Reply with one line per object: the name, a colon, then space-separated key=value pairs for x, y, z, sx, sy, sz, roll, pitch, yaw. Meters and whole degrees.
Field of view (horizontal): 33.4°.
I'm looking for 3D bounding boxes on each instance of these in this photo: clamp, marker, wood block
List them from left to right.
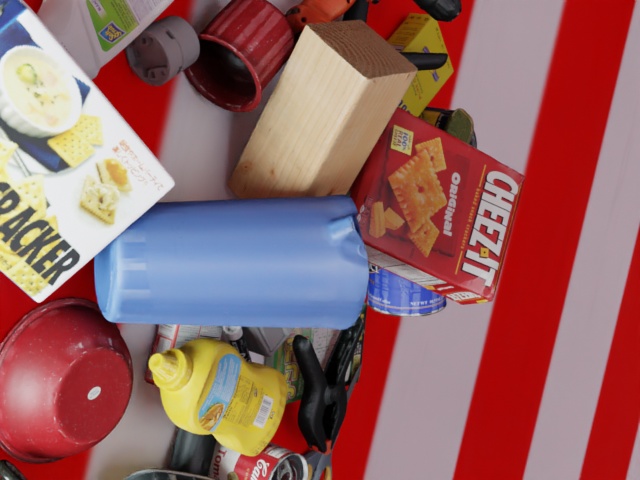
marker: x=-0.086 y=0.126 z=1.167 sx=0.020 sy=0.020 sz=0.121 roll=-53 pitch=153 yaw=-27
wood block: x=0.000 y=-0.112 z=1.089 sx=0.090 sy=0.090 sz=0.206 roll=-18 pitch=146 yaw=-49
clamp: x=0.012 y=0.172 z=1.289 sx=0.120 sy=0.039 sz=0.171 roll=-22 pitch=122 yaw=-41
clamp: x=0.038 y=-0.222 z=1.207 sx=0.209 sy=0.036 sz=0.164 roll=-39 pitch=105 yaw=-26

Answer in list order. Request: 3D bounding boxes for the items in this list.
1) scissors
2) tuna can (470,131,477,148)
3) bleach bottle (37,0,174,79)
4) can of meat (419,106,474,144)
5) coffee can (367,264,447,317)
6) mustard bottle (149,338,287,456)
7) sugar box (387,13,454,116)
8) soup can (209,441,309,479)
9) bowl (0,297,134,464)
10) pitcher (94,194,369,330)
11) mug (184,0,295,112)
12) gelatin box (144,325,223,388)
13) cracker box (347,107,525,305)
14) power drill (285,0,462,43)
scissors: x=0.000 y=0.250 z=1.333 sx=0.096 sy=0.016 sz=0.202 roll=9 pitch=97 yaw=-50
tuna can: x=0.175 y=-0.119 z=1.431 sx=0.085 sy=0.034 sz=0.086 roll=-19 pitch=115 yaw=-47
bleach bottle: x=-0.185 y=-0.221 z=0.924 sx=0.250 sy=0.068 sz=0.102 roll=-52 pitch=132 yaw=-24
can of meat: x=0.133 y=-0.118 z=1.337 sx=0.057 sy=0.084 sz=0.102 roll=31 pitch=76 yaw=-51
coffee can: x=0.110 y=0.013 z=1.333 sx=0.102 sy=0.103 sz=0.140 roll=-20 pitch=116 yaw=-47
mustard bottle: x=-0.109 y=0.153 z=1.086 sx=0.191 sy=0.058 sz=0.096 roll=38 pitch=70 yaw=-52
sugar box: x=0.093 y=-0.186 z=1.297 sx=0.176 sy=0.048 sz=0.093 roll=-54 pitch=137 yaw=-28
soup can: x=-0.073 y=0.253 z=1.179 sx=0.068 sy=0.102 sz=0.068 roll=-20 pitch=116 yaw=-47
bowl: x=-0.226 y=0.137 z=0.989 sx=0.161 sy=0.055 sz=0.162 roll=-19 pitch=115 yaw=-48
pitcher: x=-0.088 y=0.027 z=1.017 sx=0.242 sy=0.145 sz=0.149 roll=0 pitch=109 yaw=-21
mug: x=-0.078 y=-0.180 z=1.059 sx=0.081 sy=0.093 sz=0.117 roll=-55 pitch=166 yaw=-32
gelatin box: x=-0.139 y=0.110 z=1.110 sx=0.073 sy=0.030 sz=0.089 roll=14 pitch=90 yaw=-54
cracker box: x=0.121 y=-0.039 z=1.220 sx=0.213 sy=0.072 sz=0.164 roll=24 pitch=74 yaw=-25
power drill: x=0.054 y=-0.257 z=1.167 sx=0.184 sy=0.057 sz=0.187 roll=39 pitch=67 yaw=-16
